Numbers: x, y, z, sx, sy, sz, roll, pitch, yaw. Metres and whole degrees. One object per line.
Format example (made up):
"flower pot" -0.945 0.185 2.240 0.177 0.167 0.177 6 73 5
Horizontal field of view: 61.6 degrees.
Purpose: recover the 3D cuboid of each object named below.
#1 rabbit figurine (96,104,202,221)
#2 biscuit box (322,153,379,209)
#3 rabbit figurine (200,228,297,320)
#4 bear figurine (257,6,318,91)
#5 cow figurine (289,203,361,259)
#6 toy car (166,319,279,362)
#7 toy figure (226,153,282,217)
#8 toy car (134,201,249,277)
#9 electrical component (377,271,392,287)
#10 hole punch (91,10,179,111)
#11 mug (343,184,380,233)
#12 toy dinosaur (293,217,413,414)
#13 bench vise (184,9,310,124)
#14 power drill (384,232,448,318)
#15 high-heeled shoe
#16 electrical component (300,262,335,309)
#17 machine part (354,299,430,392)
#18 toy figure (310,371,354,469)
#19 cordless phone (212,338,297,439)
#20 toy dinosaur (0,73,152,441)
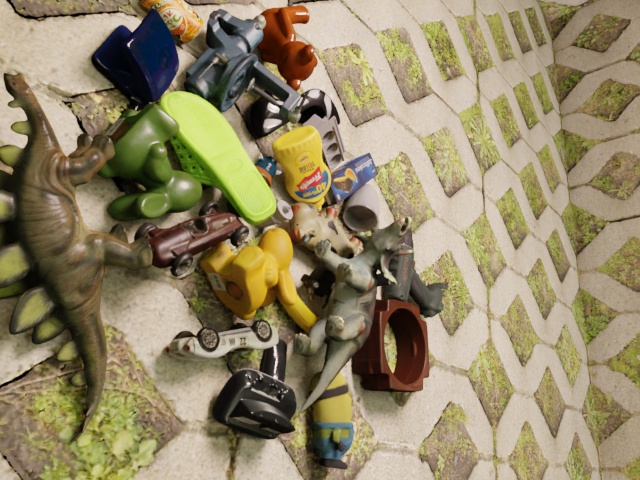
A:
"rabbit figurine" -0.251 -0.099 0.824 0.170 0.121 0.159 49 51 -36
"biscuit box" 0.060 -0.140 1.245 0.203 0.059 0.062 -39 108 -48
"rabbit figurine" -0.099 0.051 0.954 0.173 0.122 0.162 -51 122 -45
"bear figurine" -0.052 -0.393 1.103 0.132 0.120 0.196 -13 52 -40
"cow figurine" -0.002 -0.003 1.116 0.194 0.086 0.127 50 44 -33
"toy car" -0.156 0.167 0.886 0.201 0.074 0.056 0 78 -50
"toy figure" -0.127 -0.106 1.019 0.064 0.058 0.154 67 33 -34
"toy car" -0.190 -0.011 0.831 0.089 0.053 0.202 36 34 17
"electrical component" 0.094 0.088 1.168 0.047 0.119 0.075 32 58 -40
"hole punch" -0.283 -0.293 0.873 0.115 0.092 0.142 47 43 -35
"mug" 0.111 -0.076 1.271 0.109 0.081 0.107 43 40 -26
"toy dinosaur" 0.060 0.135 1.049 0.192 0.131 0.404 21 86 -45
"bench vise" -0.126 -0.310 1.005 0.240 0.129 0.223 35 56 -2
"power drill" 0.247 0.087 1.379 0.207 0.086 0.232 47 49 -35
"high-heeled shoe" -0.042 -0.250 1.147 0.248 0.086 0.145 17 67 -40
"electrical component" 0.006 0.092 1.098 0.078 0.045 0.102 -45 140 0
"machine part" 0.163 0.243 1.228 0.201 0.087 0.201 19 65 -47
"toy figure" 0.022 0.342 1.036 0.089 0.082 0.180 24 64 -46
"cordless phone" -0.103 0.240 0.938 0.146 0.089 0.184 36 42 -37
"toy dinosaur" -0.332 0.021 0.694 0.198 0.105 0.470 -24 103 -36
